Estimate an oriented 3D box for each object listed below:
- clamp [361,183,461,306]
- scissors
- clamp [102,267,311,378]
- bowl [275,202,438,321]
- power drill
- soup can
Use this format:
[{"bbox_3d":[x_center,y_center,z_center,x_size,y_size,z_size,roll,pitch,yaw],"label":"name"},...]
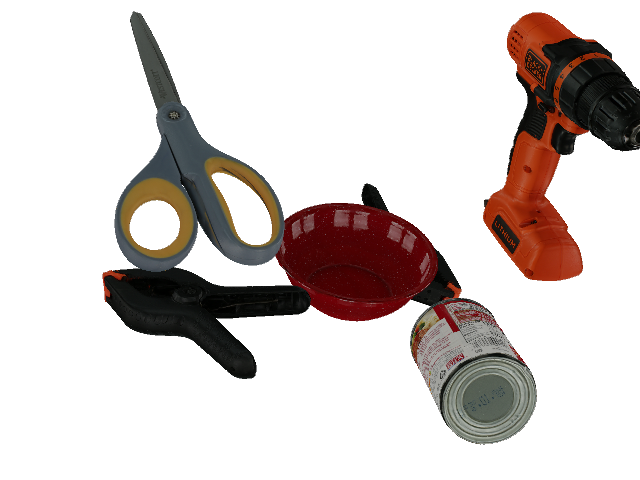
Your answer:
[{"bbox_3d":[0.070,0.015,1.248,0.164,0.036,0.210,-22,52,-39],"label":"clamp"},{"bbox_3d":[-0.095,-0.055,0.592,0.096,0.202,0.016,-25,-32,-25],"label":"scissors"},{"bbox_3d":[-0.096,0.053,0.877,0.172,0.039,0.120,21,28,24],"label":"clamp"},{"bbox_3d":[0.031,0.029,1.050,0.162,0.055,0.162,5,36,-4],"label":"bowl"},{"bbox_3d":[0.189,-0.064,0.835,0.057,0.188,0.184,-3,34,-15],"label":"power drill"},{"bbox_3d":[0.106,0.090,0.752,0.068,0.068,0.102,0,18,-7],"label":"soup can"}]
